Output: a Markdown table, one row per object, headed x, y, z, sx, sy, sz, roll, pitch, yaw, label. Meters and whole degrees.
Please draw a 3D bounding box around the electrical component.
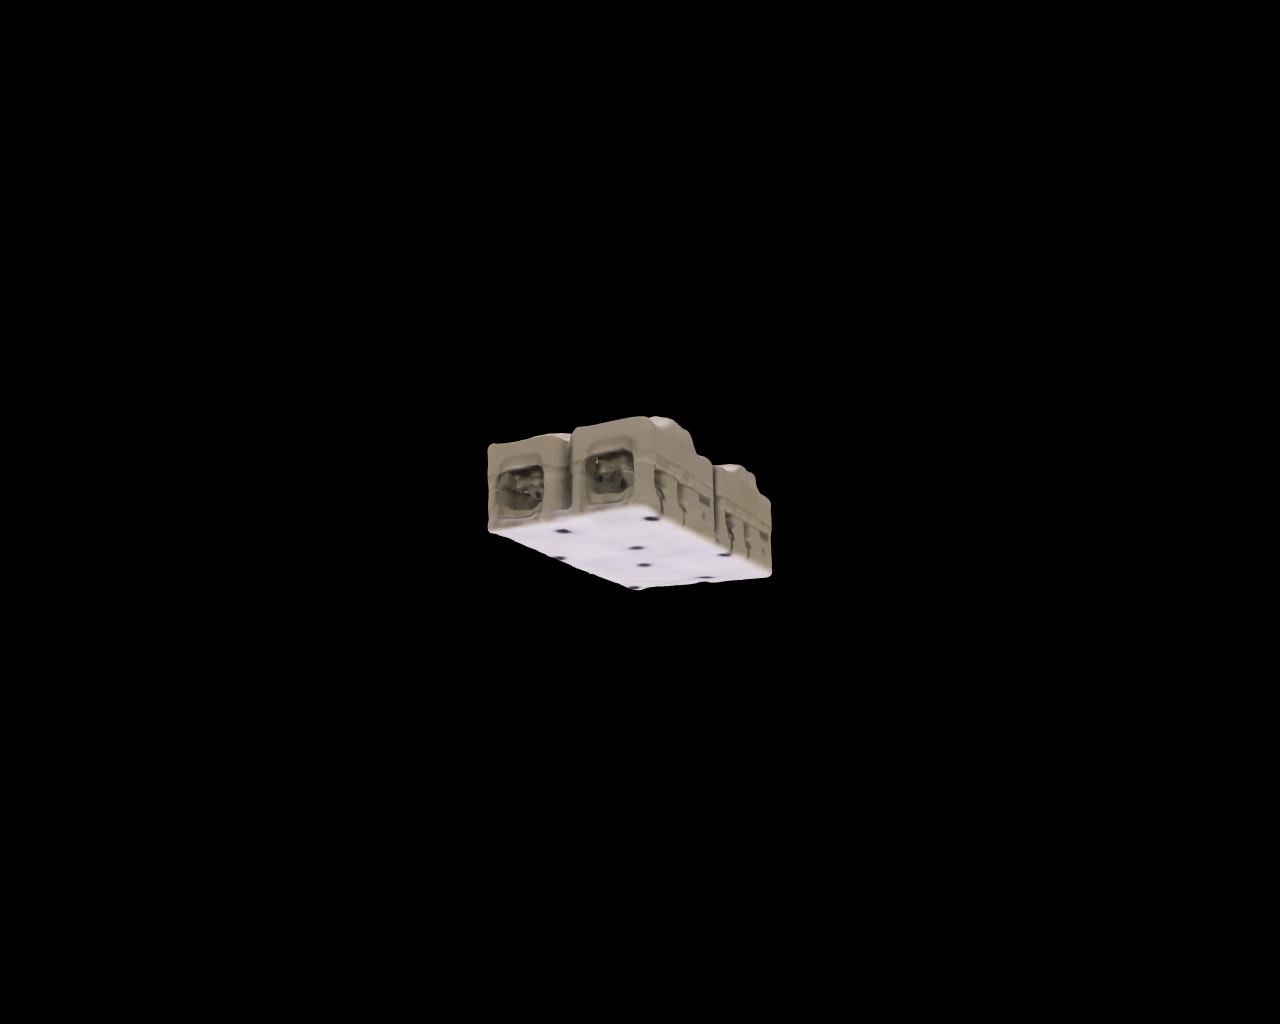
| x | y | z | sx | sy | sz | roll | pitch | yaw | label |
| --- | --- | --- | --- | --- | --- | --- | --- | --- | --- |
| 0.001 | -0.003 | 0.650 | 0.105 | 0.060 | 0.186 | -8 | -18 | 27 | electrical component |
